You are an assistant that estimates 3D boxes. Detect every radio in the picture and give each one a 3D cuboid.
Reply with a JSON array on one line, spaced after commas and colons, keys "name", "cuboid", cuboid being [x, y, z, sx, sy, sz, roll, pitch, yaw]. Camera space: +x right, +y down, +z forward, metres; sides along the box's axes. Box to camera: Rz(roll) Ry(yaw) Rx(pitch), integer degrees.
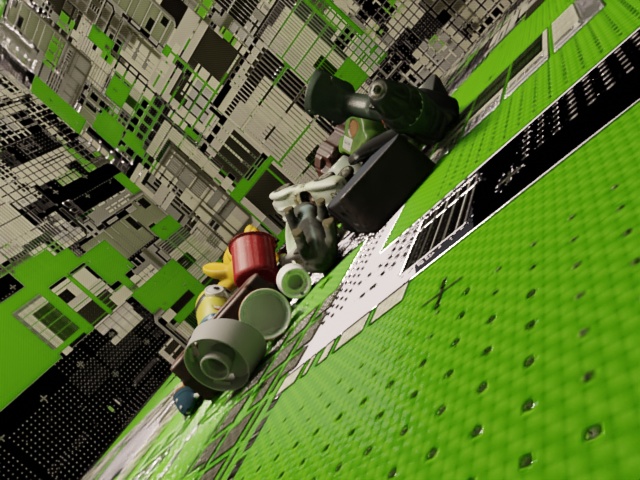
[{"name": "radio", "cuboid": [0.083, -0.078, 0.839, 0.131, 0.073, 0.229, -49, 3, -4]}]

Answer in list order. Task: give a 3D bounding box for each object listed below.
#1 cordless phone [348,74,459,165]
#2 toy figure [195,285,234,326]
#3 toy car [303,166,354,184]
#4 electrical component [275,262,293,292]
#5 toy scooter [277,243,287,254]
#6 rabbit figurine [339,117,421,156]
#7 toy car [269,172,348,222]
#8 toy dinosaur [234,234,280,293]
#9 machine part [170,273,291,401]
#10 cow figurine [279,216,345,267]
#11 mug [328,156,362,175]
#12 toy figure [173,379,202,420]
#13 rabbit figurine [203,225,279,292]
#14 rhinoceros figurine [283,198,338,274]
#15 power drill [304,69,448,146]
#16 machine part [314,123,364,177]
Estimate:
[{"name": "cordless phone", "cuboid": [0.135, -0.194, 0.932, 0.184, 0.088, 0.146, -31, 0, -13]}, {"name": "toy figure", "cuboid": [-0.206, 0.164, 1.055, 0.089, 0.082, 0.180, -33, 42, 15]}, {"name": "toy car", "cuboid": [0.030, -0.088, 1.069, 0.202, 0.089, 0.053, -11, 43, 50]}, {"name": "electrical component", "cuboid": [-0.095, 0.099, 1.081, 0.134, 0.058, 0.115, -48, 7, -1]}, {"name": "toy scooter", "cuboid": [-0.055, 0.020, 1.309, 0.135, 0.075, 0.184, -45, 10, 50]}, {"name": "rabbit figurine", "cuboid": [0.145, -0.222, 1.090, 0.159, 0.170, 0.121, -149, 59, -61]}, {"name": "toy car", "cuboid": [-0.020, -0.077, 1.026, 0.202, 0.073, 0.056, -9, 29, 43]}, {"name": "toy dinosaur", "cuboid": [-0.161, 0.086, 1.570, 0.198, 0.105, 0.471, -51, 0, 1]}, {"name": "machine part", "cuboid": [-0.144, 0.156, 0.878, 0.201, 0.087, 0.201, -47, 5, -15]}, {"name": "cow figurine", "cuboid": [-0.003, -0.005, 1.039, 0.098, 0.068, 0.167, -36, 14, 44]}, {"name": "mug", "cuboid": [0.068, -0.123, 1.134, 0.081, 0.107, 0.109, -47, 6, -16]}, {"name": "toy figure", "cuboid": [-0.228, 0.263, 0.961, 0.154, 0.058, 0.064, -77, -9, -78]}, {"name": "rabbit figurine", "cuboid": [-0.170, 0.051, 1.169, 0.162, 0.121, 0.173, -26, 14, -7]}, {"name": "rhinoceros figurine", "cuboid": [-0.010, -0.009, 0.896, 0.073, 0.112, 0.190, -21, 24, -2]}, {"name": "power drill", "cuboid": [0.076, -0.204, 0.796, 0.232, 0.208, 0.086, 7, -83, -51]}, {"name": "machine part", "cuboid": [0.078, -0.179, 1.208, 0.179, 0.179, 0.056, -48, 40, -3]}]
